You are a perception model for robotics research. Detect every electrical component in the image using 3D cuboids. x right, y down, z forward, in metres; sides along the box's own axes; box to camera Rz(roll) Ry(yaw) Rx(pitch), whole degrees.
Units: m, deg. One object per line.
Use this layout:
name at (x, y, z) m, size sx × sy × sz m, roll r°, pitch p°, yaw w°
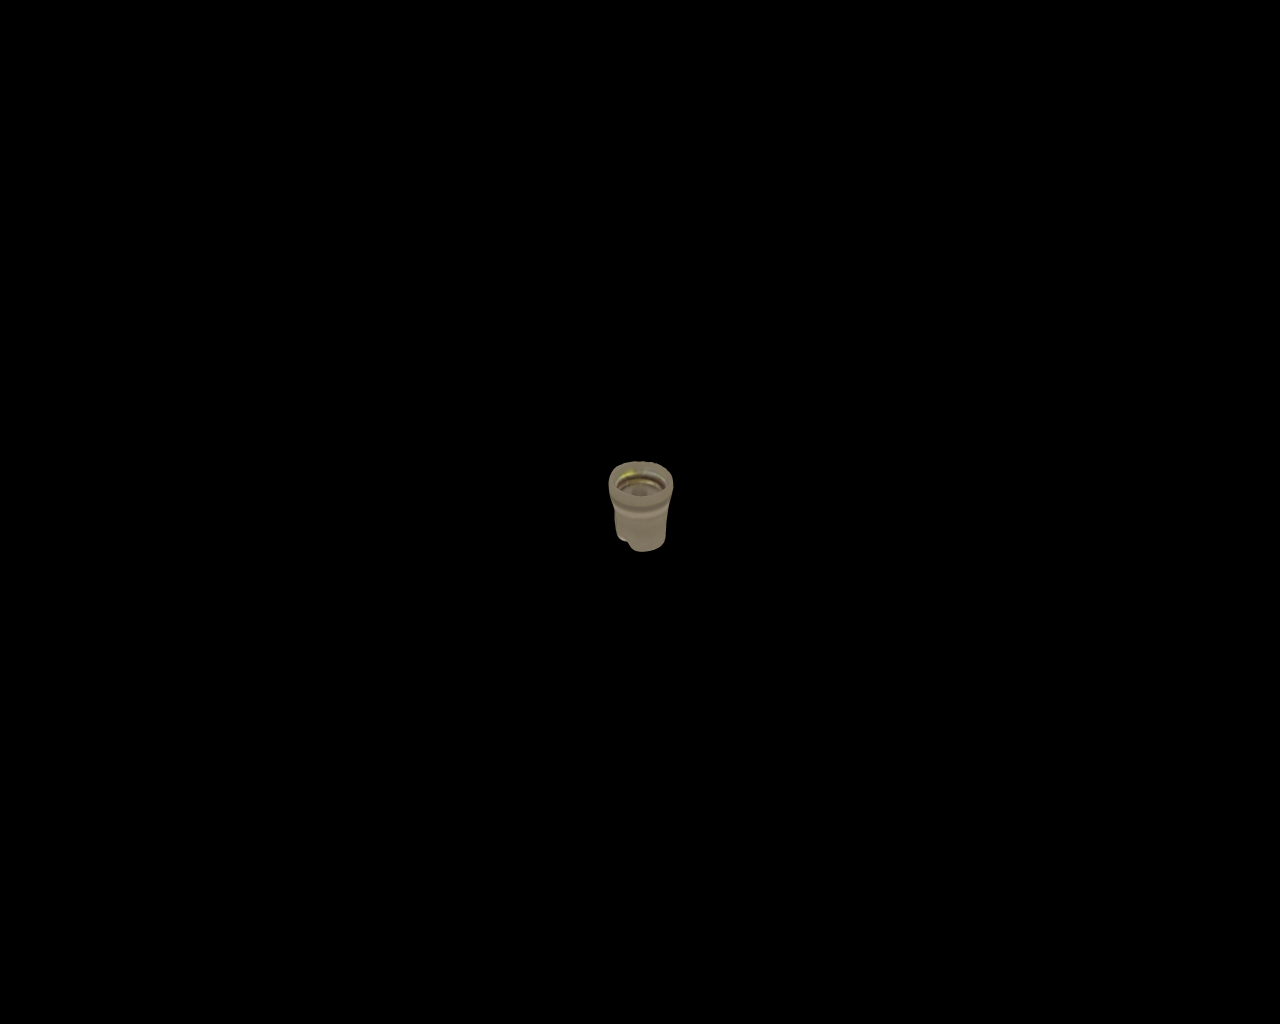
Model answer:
electrical component at (0.001, -0.003, 0.650) m, size 0.040 × 0.046 × 0.040 m, roll 0°, pitch 36°, yaw 0°
